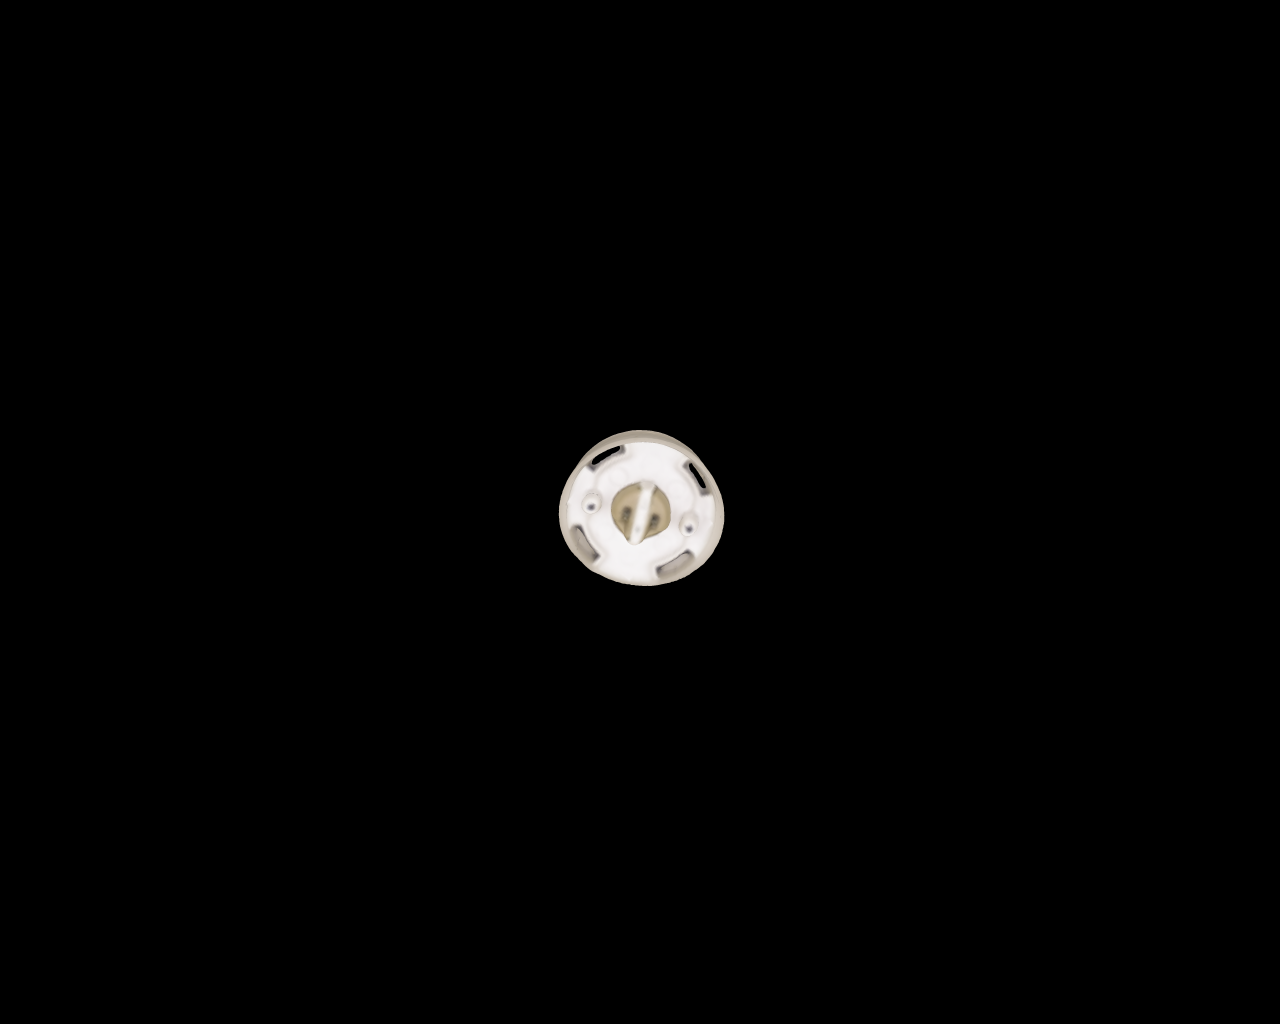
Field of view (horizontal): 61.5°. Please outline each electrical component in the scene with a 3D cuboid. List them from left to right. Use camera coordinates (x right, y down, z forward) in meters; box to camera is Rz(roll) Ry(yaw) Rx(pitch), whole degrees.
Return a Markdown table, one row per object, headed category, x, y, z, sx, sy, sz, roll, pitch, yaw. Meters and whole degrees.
| category | x | y | z | sx | sy | sz | roll | pitch | yaw |
| --- | --- | --- | --- | --- | --- | --- | --- | --- | --- |
| electrical component | 0.001 | -0.003 | 0.650 | 0.099 | 0.099 | 0.064 | 0 | 16 | 0 |
